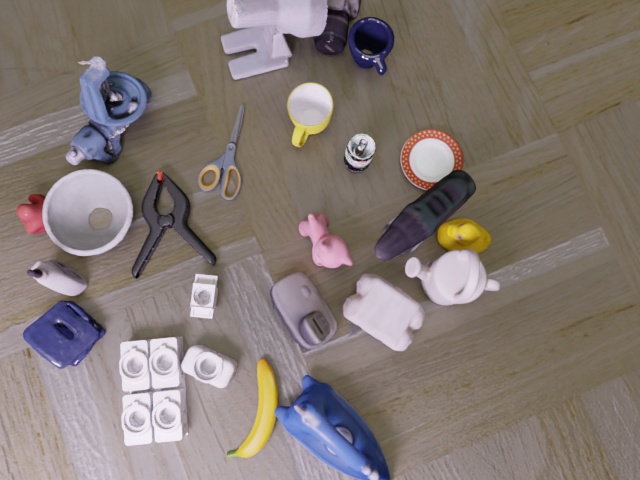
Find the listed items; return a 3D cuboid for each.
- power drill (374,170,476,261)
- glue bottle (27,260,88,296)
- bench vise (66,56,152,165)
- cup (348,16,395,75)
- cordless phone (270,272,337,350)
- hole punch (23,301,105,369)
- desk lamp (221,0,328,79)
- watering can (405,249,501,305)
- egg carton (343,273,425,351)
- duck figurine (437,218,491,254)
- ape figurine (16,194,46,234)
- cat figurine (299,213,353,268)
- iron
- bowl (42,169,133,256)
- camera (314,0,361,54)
[{"bbox_3d":[0.180,-0.032,1.061,0.230,0.208,0.075,-41,85,-7],"label":"power drill"},{"bbox_3d":[-0.487,0.065,1.040,0.078,0.173,0.037,39,83,3],"label":"glue bottle"},{"bbox_3d":[-0.397,-0.234,1.059,0.121,0.219,0.207,14,82,0],"label":"bench vise"},{"bbox_3d":[0.105,-0.377,1.161,0.091,0.095,0.118,-21,84,-5],"label":"cup"},{"bbox_3d":[-0.031,0.129,1.044,0.094,0.185,0.147,-35,85,-6],"label":"cordless phone"},{"bbox_3d":[-0.475,0.173,1.068,0.108,0.091,0.101,39,83,3],"label":"hole punch"},{"bbox_3d":[-0.092,-0.414,1.098,0.203,0.213,0.118,-18,83,-4],"label":"desk lamp"},{"bbox_3d":[0.247,0.069,1.058,0.173,0.194,0.101,-10,83,-3],"label":"watering can"},{"bbox_3d":[0.125,0.138,1.107,0.150,0.069,0.107,33,83,2],"label":"egg carton"},{"bbox_3d":[0.290,-0.010,1.125,0.104,0.086,0.077,12,82,0],"label":"duck figurine"},{"bbox_3d":[-0.544,-0.050,1.094,0.076,0.092,0.078,22,82,1],"label":"ape figurine"},{"bbox_3d":[0.010,0.004,1.096,0.067,0.117,0.128,-28,84,-5],"label":"cat figurine"},{"bbox_3d":[0.041,0.368,1.037,0.258,0.141,0.119,41,83,3],"label":"iron"},{"bbox_3d":[-0.437,-0.048,1.106,0.167,0.074,0.167,0,82,-2],"label":"bowl"},{"bbox_3d":[0.010,-0.459,1.165,0.143,0.101,0.137,6,82,-1],"label":"camera"}]
